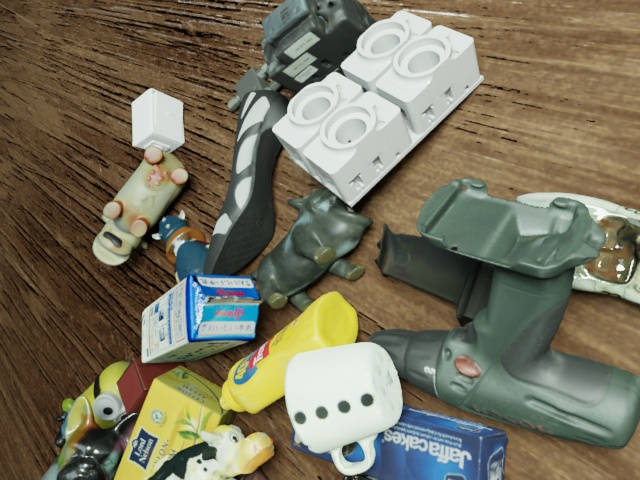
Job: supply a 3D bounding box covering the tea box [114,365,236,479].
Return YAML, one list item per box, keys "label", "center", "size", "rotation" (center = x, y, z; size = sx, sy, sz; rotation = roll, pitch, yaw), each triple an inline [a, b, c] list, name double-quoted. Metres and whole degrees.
- label: "tea box"
  center: [-0.178, 0.255, 0.660]
  size: [0.098, 0.068, 0.169]
  rotation: [23, 98, 12]

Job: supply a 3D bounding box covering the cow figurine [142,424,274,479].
- label: "cow figurine"
  center: [-0.126, 0.251, 0.580]
  size: [0.167, 0.068, 0.098]
  rotation: [-48, 60, 4]

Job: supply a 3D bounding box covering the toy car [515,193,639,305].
- label: "toy car"
  center: [0.236, 0.013, 0.398]
  size: [0.202, 0.056, 0.073]
  rotation: [17, 91, 40]

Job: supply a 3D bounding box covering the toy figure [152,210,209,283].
- label: "toy figure"
  center: [-0.184, 0.019, 0.748]
  size: [0.155, 0.064, 0.057]
  rotation: [47, 147, 41]

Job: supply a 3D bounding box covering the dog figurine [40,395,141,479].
- label: "dog figurine"
  center: [-0.304, 0.296, 0.712]
  size: [0.192, 0.108, 0.219]
  rotation: [-107, 41, -76]

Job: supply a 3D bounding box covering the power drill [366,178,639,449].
- label: "power drill"
  center: [0.121, 0.061, 0.410]
  size: [0.232, 0.086, 0.207]
  rotation: [16, 130, 34]

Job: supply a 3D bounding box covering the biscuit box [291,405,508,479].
- label: "biscuit box"
  center: [0.066, 0.185, 0.499]
  size: [0.203, 0.059, 0.062]
  rotation: [1, 81, 40]

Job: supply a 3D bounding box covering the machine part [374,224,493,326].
- label: "machine part"
  center: [0.115, 0.030, 0.504]
  size: [0.139, 0.039, 0.084]
  rotation: [22, 99, 29]

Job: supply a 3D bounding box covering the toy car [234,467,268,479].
- label: "toy car"
  center: [-0.120, 0.348, 0.624]
  size: [0.089, 0.053, 0.202]
  rotation: [37, 105, 42]

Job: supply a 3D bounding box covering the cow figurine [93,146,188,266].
- label: "cow figurine"
  center: [-0.275, -0.047, 0.812]
  size: [0.195, 0.085, 0.127]
  rotation: [-54, 11, 1]

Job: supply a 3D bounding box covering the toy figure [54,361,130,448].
- label: "toy figure"
  center: [-0.329, 0.250, 0.802]
  size: [0.180, 0.082, 0.089]
  rotation: [-40, 58, 29]

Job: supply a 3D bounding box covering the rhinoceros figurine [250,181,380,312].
- label: "rhinoceros figurine"
  center: [-0.001, -0.002, 0.597]
  size: [0.190, 0.073, 0.112]
  rotation: [-51, 43, 22]

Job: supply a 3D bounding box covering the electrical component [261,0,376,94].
- label: "electrical component"
  center: [0.003, -0.216, 0.596]
  size: [0.115, 0.134, 0.058]
  rotation: [-28, 64, 30]

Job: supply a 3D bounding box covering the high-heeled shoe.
- label: "high-heeled shoe"
  center: [-0.108, -0.074, 0.685]
  size: [0.145, 0.086, 0.248]
  rotation: [41, 96, 31]

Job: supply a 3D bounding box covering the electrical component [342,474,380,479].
- label: "electrical component"
  center: [0.082, 0.238, 0.466]
  size: [0.119, 0.074, 0.047]
  rotation: [4, 81, 38]

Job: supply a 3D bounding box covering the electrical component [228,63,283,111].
- label: "electrical component"
  center: [-0.091, -0.202, 0.745]
  size: [0.094, 0.021, 0.063]
  rotation: [-36, 60, 28]
